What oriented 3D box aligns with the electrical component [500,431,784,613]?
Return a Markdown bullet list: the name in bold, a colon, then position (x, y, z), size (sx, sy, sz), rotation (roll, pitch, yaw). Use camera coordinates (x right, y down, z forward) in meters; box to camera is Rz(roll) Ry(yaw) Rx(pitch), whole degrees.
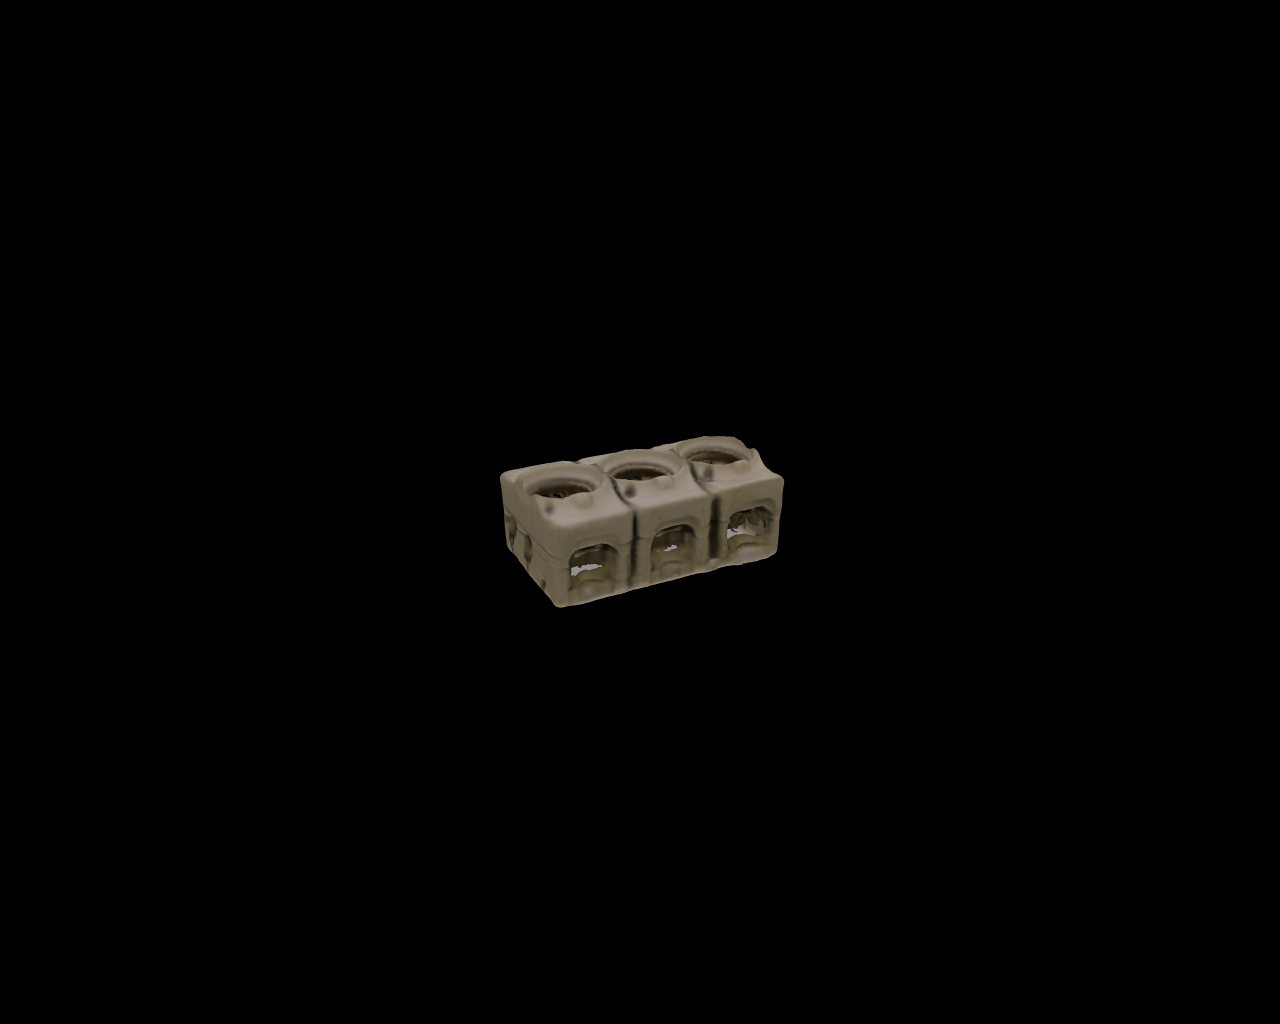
- **electrical component**: position (0.001, -0.003, 0.650), size (0.150, 0.061, 0.089), rotation (-12, 28, -25)
